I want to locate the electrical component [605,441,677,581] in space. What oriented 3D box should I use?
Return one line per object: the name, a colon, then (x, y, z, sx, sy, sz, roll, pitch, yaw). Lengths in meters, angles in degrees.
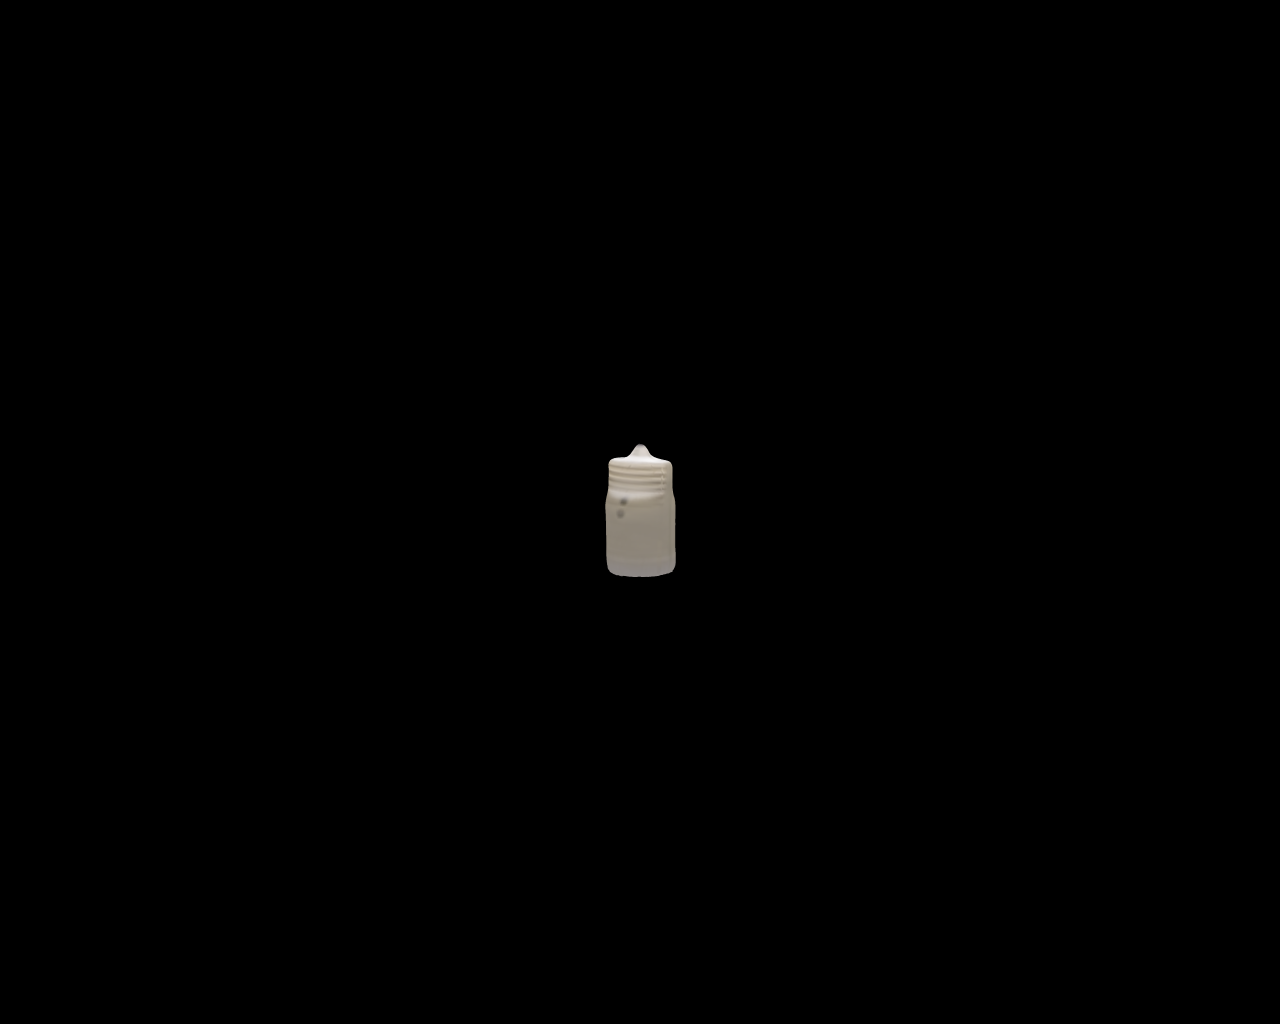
electrical component: (0.001, -0.003, 0.650, 0.043, 0.080, 0.043, 0, 9, 0)
